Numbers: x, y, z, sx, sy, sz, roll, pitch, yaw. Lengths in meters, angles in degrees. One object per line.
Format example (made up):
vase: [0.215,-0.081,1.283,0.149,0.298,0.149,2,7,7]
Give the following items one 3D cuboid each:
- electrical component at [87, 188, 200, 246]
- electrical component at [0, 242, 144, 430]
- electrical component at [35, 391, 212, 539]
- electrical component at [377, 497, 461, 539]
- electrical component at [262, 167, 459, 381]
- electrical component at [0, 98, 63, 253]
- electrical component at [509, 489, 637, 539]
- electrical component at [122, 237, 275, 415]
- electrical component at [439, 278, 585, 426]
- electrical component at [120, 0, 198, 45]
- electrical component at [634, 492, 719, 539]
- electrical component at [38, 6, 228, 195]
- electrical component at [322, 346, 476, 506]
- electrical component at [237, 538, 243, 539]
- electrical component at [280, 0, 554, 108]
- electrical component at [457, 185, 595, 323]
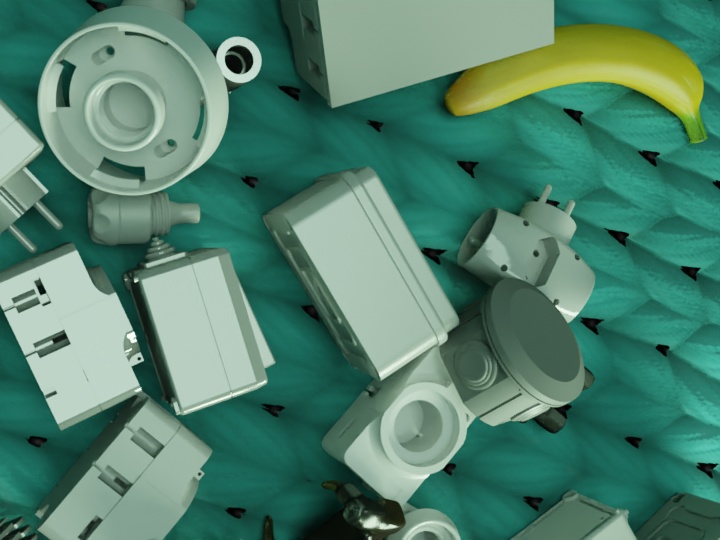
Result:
electrical component: [-0.122,-0.032,0.611,0.061,0.035,0.035,-2,92,-21]
electrical component: [-0.158,0.033,0.592,0.056,0.050,0.089,-25,99,-16]
electrical component: [-0.129,0.121,0.603,0.056,0.050,0.089,42,79,-14]
electrical component: [0.032,0.165,0.655,0.066,0.055,0.048,33,81,-16]
electrical component: [0.000,0.000,0.629,0.057,0.078,0.113,-33,101,-12]
electrical component: [-0.195,-0.044,0.579,0.066,0.047,0.076,-45,104,-13]
electrical component: [0.139,0.190,0.688,0.096,0.062,0.061,-33,101,-15]
electrical component: [-0.092,0.025,0.607,0.061,0.062,0.096,-18,97,-17]
electrical component: [0.090,0.049,0.634,0.080,0.051,0.080,29,42,-30]
electrical component: [-0.115,-0.149,0.605,0.045,0.045,0.055,14,86,-18]
electrical component: [0.208,0.208,0.703,0.113,0.078,0.057,-40,100,-14]
electrical component: [-0.121,-0.089,0.574,0.099,0.064,0.099,1,110,2]
electrical component: [0.029,0.092,0.652,0.050,0.056,0.089,44,78,-14]
electrical component: [-0.088,0.184,0.611,0.047,0.083,0.075,47,39,-14]
electrical component: [0.034,-0.165,0.633,0.150,0.061,0.089,-19,125,-17]
electrical component: [0.113,-0.017,0.685,0.077,0.043,0.079,32,72,-12]
